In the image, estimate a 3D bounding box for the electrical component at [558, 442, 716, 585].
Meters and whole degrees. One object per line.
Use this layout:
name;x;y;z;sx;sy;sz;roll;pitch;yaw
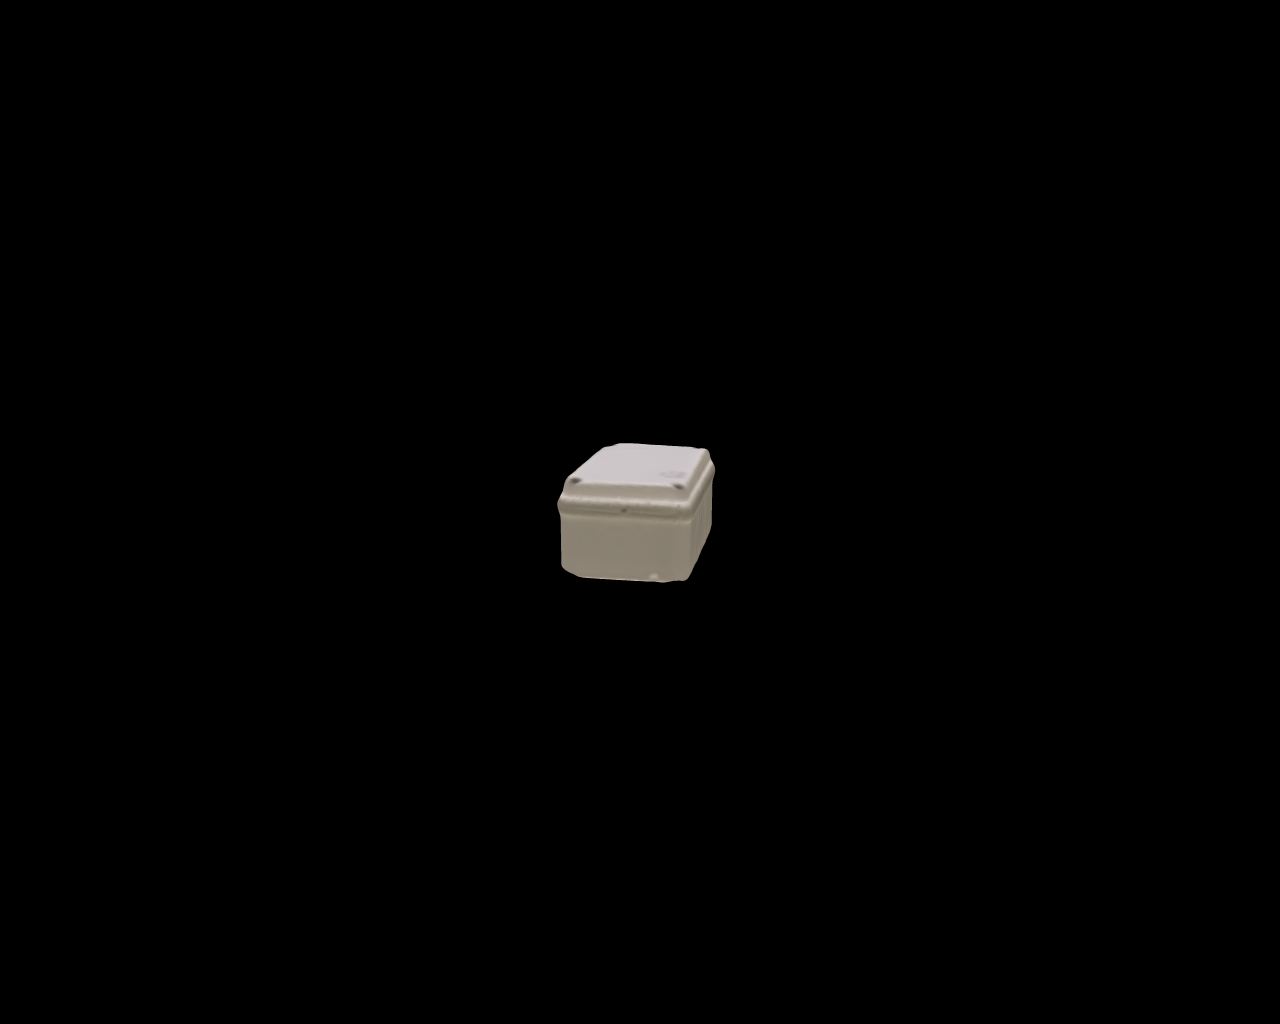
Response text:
electrical component;0.001;-0.003;0.650;0.078;0.057;0.113;3;16;11
